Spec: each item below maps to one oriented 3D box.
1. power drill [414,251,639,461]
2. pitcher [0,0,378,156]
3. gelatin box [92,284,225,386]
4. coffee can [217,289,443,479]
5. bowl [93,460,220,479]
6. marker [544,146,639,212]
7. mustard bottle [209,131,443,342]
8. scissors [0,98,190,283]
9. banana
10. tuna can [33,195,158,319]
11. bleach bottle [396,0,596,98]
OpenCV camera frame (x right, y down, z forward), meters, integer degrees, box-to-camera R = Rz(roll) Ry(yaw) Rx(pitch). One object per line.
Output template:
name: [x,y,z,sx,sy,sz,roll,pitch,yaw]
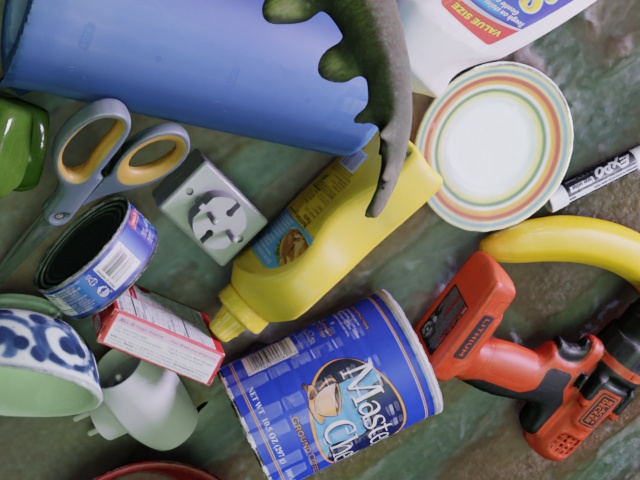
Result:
power drill: [0.182,0.081,0.848,0.187,0.057,0.185,27,110,-23]
pitcher: [-0.069,-0.139,0.672,0.242,0.149,0.145,13,86,-24]
gelatin box: [-0.118,0.063,0.759,0.089,0.073,0.030,25,100,-23]
coffee can: [0.006,0.112,0.797,0.140,0.103,0.103,-25,114,-7]
bowl: [-0.136,0.230,0.821,0.162,0.055,0.162,-5,110,-15]
marker: [0.233,-0.056,0.853,0.121,0.020,0.020,-26,114,-7]
mustard bottle: [-0.005,0.001,0.759,0.191,0.096,0.058,-43,116,1]
scissors: [-0.152,-0.025,0.703,0.096,0.016,0.202,-3,149,-31]
banana: [0.223,0.016,0.865,0.197,0.037,0.070,22,101,-22]
tuna can: [-0.152,0.012,0.725,0.086,0.086,0.033,-42,117,0]
bleach bottle: [0.136,-0.178,0.759,0.251,0.068,0.102,-39,113,2]
